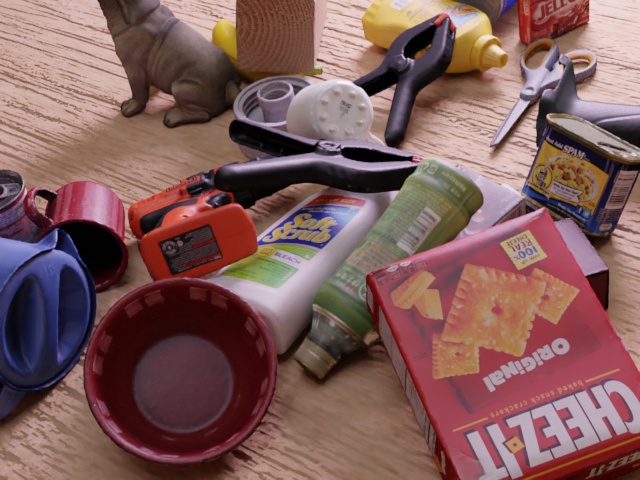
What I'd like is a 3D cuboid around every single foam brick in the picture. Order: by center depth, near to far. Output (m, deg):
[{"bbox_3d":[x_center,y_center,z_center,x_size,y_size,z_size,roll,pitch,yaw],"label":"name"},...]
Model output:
[{"bbox_3d":[0.218,0.027,0.956,0.051,0.053,0.078,-17,42,-5],"label":"foam brick"}]

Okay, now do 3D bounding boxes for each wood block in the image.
[{"bbox_3d":[-0.042,-0.279,1.285,0.091,0.090,0.206,2,29,3],"label":"wood block"}]

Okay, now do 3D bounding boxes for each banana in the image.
[{"bbox_3d":[-0.085,-0.228,1.324,0.069,0.037,0.198,-18,39,-39],"label":"banana"}]

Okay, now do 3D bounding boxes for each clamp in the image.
[{"bbox_3d":[0.000,-0.080,1.040,0.210,0.036,0.164,3,24,-8],"label":"clamp"},{"bbox_3d":[0.085,-0.188,1.206,0.120,0.039,0.171,27,75,33],"label":"clamp"}]

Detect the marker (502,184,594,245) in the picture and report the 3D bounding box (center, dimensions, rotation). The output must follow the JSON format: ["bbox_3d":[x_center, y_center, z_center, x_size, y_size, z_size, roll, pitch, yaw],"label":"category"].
[{"bbox_3d":[0.217,-0.020,1.032,0.020,0.020,0.121,-31,45,-20],"label":"marker"}]

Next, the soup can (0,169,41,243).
[{"bbox_3d":[-0.318,-0.012,1.090,0.068,0.102,0.068,-7,42,6],"label":"soup can"}]

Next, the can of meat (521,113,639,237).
[{"bbox_3d":[0.248,-0.061,1.011,0.057,0.084,0.102,-5,32,-42],"label":"can of meat"}]

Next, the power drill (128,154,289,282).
[{"bbox_3d":[-0.103,-0.025,1.042,0.184,0.057,0.187,-23,17,1],"label":"power drill"}]

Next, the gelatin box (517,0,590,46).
[{"bbox_3d":[0.276,-0.278,1.260,0.089,0.073,0.030,-26,44,-15],"label":"gelatin box"}]

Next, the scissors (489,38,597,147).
[{"bbox_3d":[0.252,-0.164,1.184,0.096,0.016,0.201,5,45,18],"label":"scissors"}]

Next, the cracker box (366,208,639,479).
[{"bbox_3d":[0.148,0.097,0.842,0.164,0.072,0.214,-19,59,-6],"label":"cracker box"}]

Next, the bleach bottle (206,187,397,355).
[{"bbox_3d":[-0.007,0.001,1.034,0.103,0.068,0.250,14,45,31],"label":"bleach bottle"}]

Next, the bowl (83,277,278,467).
[{"bbox_3d":[-0.118,0.116,0.911,0.162,0.055,0.162,1,69,-4],"label":"bowl"}]

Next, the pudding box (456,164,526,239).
[{"bbox_3d":[0.131,-0.016,1.034,0.113,0.039,0.090,-37,47,-24],"label":"pudding box"}]

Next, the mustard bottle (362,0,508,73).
[{"bbox_3d":[0.145,-0.245,1.265,0.096,0.058,0.192,-37,47,-22],"label":"mustard bottle"}]

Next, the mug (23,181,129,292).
[{"bbox_3d":[-0.247,-0.012,1.071,0.093,0.117,0.081,-43,31,22],"label":"mug"}]

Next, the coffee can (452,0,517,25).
[{"bbox_3d":[0.218,-0.339,1.318,0.103,0.103,0.140,25,53,34],"label":"coffee can"}]

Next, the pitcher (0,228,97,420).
[{"bbox_3d":[-0.347,0.061,1.012,0.243,0.145,0.149,12,35,30],"label":"pitcher"}]

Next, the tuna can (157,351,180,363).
[{"bbox_3d":[-0.152,0.094,0.986,0.086,0.034,0.086,-7,42,6],"label":"tuna can"}]
